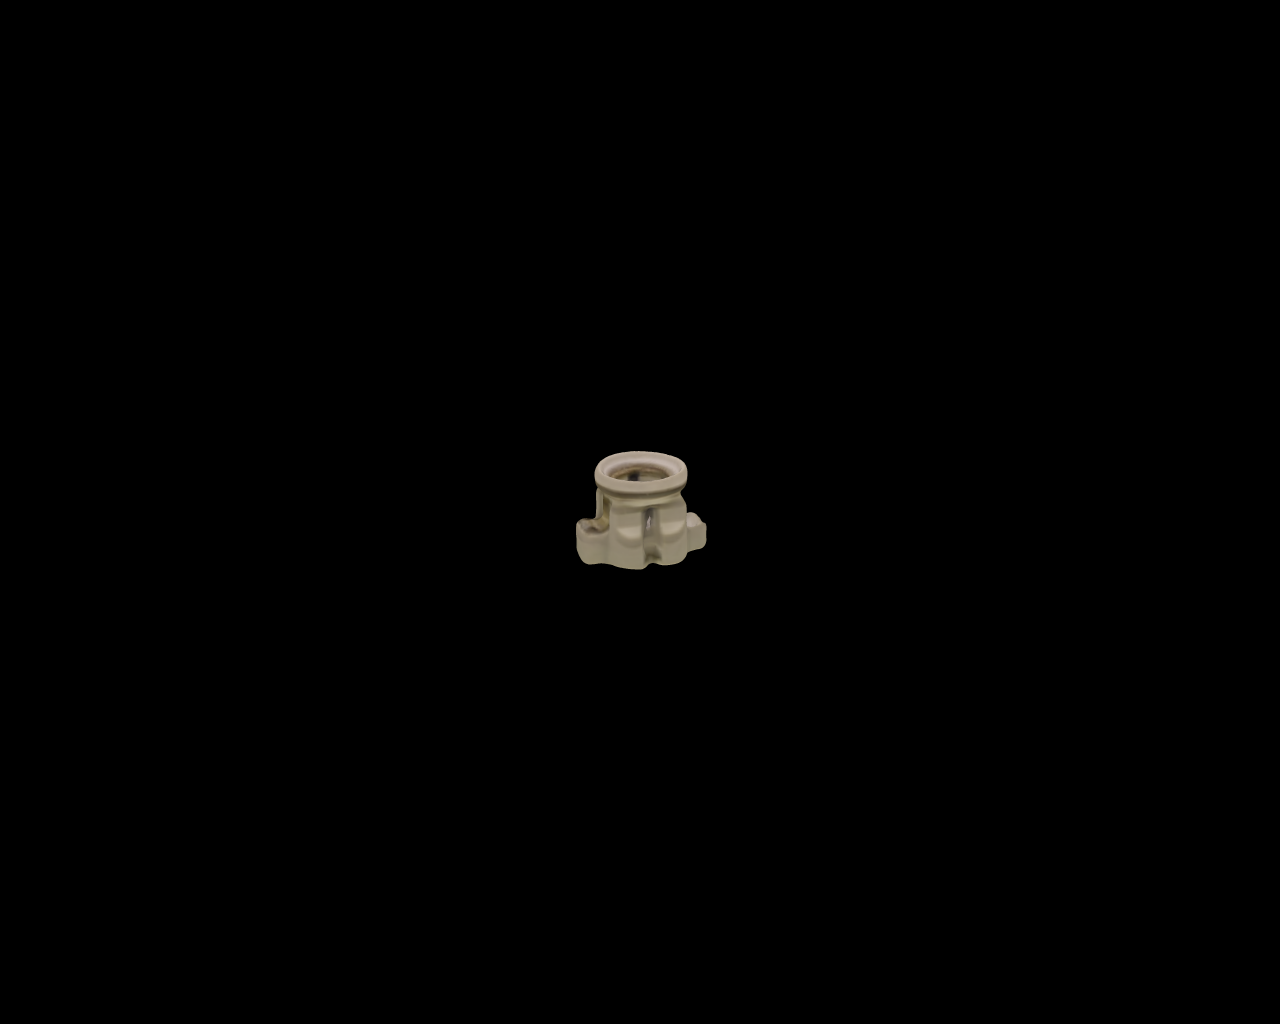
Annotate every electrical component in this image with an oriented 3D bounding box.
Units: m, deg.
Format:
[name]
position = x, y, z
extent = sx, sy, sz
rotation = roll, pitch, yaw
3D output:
[electrical component]
position = 0.001, -0.003, 0.650
extent = 0.078, 0.056, 0.058
rotation = -6, 24, -14
